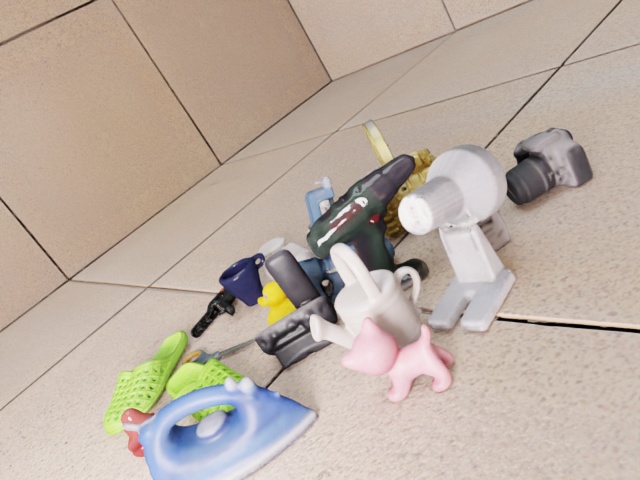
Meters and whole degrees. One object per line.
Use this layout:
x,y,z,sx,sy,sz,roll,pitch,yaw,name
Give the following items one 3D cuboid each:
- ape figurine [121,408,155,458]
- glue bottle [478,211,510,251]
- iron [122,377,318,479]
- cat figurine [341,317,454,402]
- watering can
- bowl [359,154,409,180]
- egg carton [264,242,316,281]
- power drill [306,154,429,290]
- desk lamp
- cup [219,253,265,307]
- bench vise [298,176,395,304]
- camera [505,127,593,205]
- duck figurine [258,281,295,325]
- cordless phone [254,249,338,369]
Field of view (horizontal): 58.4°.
-0.304,0.323,0.979,0.076,0.092,0.078,-11,29,44,ape figurine
0.248,-0.053,0.940,0.078,0.173,0.037,-35,21,-9,glue bottle
-0.147,0.263,0.821,0.258,0.142,0.118,-30,20,6,iron
0.098,0.151,0.763,0.127,0.118,0.067,-23,22,22,cat figurine
0.067,0.092,0.833,0.173,0.194,0.100,-44,24,-30,watering can
0.172,-0.133,1.377,0.167,0.075,0.167,-27,21,12,bowl
-0.061,0.061,1.270,0.107,0.069,0.150,-37,21,-13,egg carton
0.103,-0.011,1.000,0.229,0.209,0.075,-31,20,3,power drill
0.205,-0.010,0.843,0.117,0.214,0.203,-9,30,46,desk lamp
-0.157,0.094,1.296,0.118,0.095,0.091,-39,22,-20,cup
0.015,0.006,1.071,0.208,0.220,0.121,-38,21,-16,bench vise
0.387,-0.134,1.034,0.137,0.101,0.143,-33,20,-2,camera
-0.073,0.118,1.132,0.104,0.086,0.077,-25,21,17,duck figurine
-0.064,0.112,0.986,0.147,0.185,0.094,-32,20,-1,cordless phone
